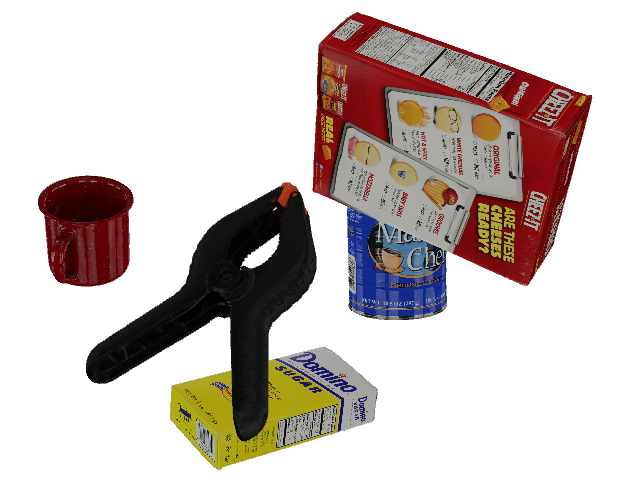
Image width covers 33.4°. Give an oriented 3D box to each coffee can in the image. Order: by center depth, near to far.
[{"bbox_3d":[0.078,-0.001,1.088,0.103,0.140,0.103,-2,14,0],"label":"coffee can"}]

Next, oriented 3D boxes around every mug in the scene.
[{"bbox_3d":[-0.237,-0.001,1.065,0.093,0.081,0.117,10,34,8],"label":"mug"}]

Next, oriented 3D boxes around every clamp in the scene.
[{"bbox_3d":[-0.047,0.040,0.637,0.120,0.171,0.039,27,-24,25],"label":"clamp"}]

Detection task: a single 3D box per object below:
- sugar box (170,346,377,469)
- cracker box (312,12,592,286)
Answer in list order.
[{"bbox_3d":[-0.043,0.154,1.011,0.175,0.048,0.093,-14,31,-32],"label":"sugar box"},{"bbox_3d":[0.101,-0.078,0.888,0.214,0.164,0.072,24,49,20],"label":"cracker box"}]
